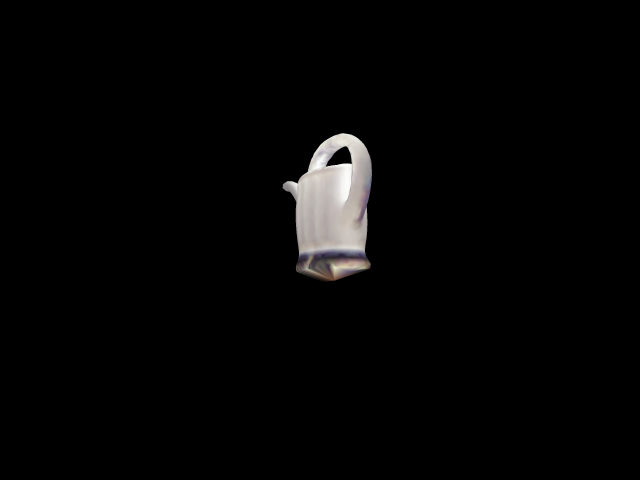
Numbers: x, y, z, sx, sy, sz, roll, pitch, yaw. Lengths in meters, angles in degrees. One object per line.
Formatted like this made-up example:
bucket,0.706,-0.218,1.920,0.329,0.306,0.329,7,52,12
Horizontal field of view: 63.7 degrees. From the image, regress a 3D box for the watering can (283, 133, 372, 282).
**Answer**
watering can,0.003,-0.043,0.850,0.104,0.226,0.345,4,-9,-20
